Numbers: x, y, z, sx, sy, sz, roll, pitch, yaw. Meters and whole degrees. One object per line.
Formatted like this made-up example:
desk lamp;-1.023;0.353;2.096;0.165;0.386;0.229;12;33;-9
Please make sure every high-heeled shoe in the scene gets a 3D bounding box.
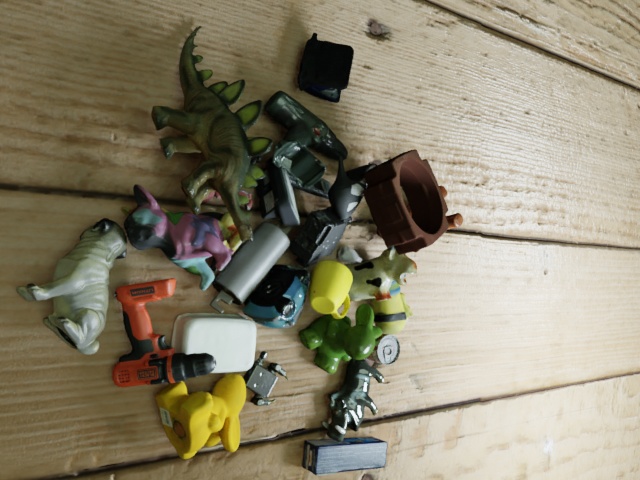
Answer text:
high-heeled shoe;0.088;-0.099;1.205;0.248;0.086;0.145;17;66;-61

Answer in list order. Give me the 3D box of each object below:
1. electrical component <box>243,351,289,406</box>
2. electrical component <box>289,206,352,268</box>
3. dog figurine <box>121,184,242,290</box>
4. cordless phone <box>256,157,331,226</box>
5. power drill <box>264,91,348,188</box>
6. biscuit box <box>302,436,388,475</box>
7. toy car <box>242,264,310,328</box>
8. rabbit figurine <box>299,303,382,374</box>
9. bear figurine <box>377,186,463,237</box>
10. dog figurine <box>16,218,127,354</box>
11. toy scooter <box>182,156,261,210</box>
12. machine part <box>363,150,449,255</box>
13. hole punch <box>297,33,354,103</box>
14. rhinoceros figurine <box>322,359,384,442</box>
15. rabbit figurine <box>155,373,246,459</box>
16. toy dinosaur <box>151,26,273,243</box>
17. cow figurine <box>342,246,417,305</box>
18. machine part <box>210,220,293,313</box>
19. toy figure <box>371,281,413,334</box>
electrical component;-0.116;0.294;1.122;0.078;0.045;0.102;46;65;-25
electrical component;-0.002;-0.004;1.162;0.058;0.134;0.115;40;28;19
dog figurine;-0.257;-0.025;1.007;0.219;0.108;0.191;39;42;-11
cordless phone;-0.038;-0.092;1.152;0.184;0.089;0.147;13;48;-38
power drill;-0.023;-0.203;1.143;0.232;0.086;0.207;39;37;-25
biscuit box;0.060;0.487;1.220;0.202;0.059;0.062;11;81;-32
toy car;-0.082;0.129;1.130;0.162;0.109;0.102;-54;141;-40
rabbit figurine;0.067;0.219;1.171;0.159;0.170;0.121;-31;105;-29
bear figurine;0.240;-0.036;1.316;0.196;0.132;0.120;-31;92;-45
dog figurine;-0.382;0.075;0.919;0.190;0.121;0.172;-44;122;-35
toy scooter;-0.176;-0.133;1.072;0.135;0.075;0.184;30;71;-5
machine part;0.189;-0.083;1.172;0.201;0.087;0.201;-33;100;-50
hole punch;0.011;-0.384;1.227;0.116;0.092;0.142;12;83;-2
rhinoceros figurine;0.073;0.365;1.227;0.112;0.073;0.190;32;71;-30
rabbit figurine;-0.202;0.328;1.028;0.173;0.122;0.162;-29;107;-50
toy dinosaur;-0.203;-0.209;1.002;0.198;0.105;0.471;-20;74;-19
cow figurine;0.124;0.076;1.217;0.085;0.195;0.127;2;78;-71
machine part;-0.140;0.046;1.100;0.079;0.079;0.243;48;65;-22
toy figure;0.156;0.137;1.289;0.089;0.082;0.180;-19;101;-31
